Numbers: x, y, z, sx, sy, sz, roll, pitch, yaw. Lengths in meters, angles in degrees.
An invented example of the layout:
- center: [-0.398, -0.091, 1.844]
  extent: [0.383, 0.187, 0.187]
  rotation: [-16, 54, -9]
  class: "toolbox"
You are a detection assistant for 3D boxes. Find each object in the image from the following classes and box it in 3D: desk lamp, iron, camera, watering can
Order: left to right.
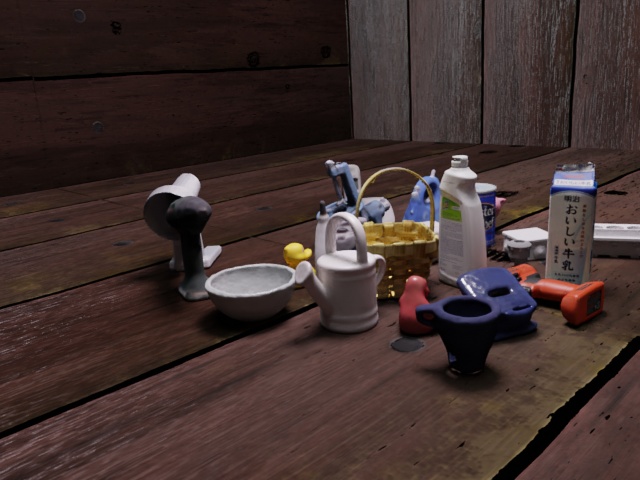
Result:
- center: [-0.312, -0.038, 1.319]
  extent: [0.118, 0.214, 0.203]
  rotation: [-2, 16, 5]
  class: "desk lamp"
- center: [0.040, 0.051, 0.957]
  extent: [0.100, 0.194, 0.173]
  rotation: [6, 19, 32]
  class: "watering can"
- center: [0.097, 0.002, 1.292]
  extent: [0.136, 0.101, 0.143]
  rotation: [-2, 16, 7]
  class: "camera"
- center: [0.278, -0.101, 1.544]
  extent: [0.118, 0.141, 0.259]
  rotation: [4, 17, 25]
  class: "iron"

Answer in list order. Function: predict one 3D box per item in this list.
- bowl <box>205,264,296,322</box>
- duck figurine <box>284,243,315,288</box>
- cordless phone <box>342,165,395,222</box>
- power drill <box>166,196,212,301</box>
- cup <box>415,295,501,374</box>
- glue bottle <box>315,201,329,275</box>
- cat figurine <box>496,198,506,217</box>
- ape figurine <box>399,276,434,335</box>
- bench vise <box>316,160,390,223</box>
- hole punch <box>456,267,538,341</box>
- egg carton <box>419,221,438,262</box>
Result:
- center: [-0.120, 0.102, 1.034]
  extent: [0.167, 0.075, 0.167]
  rotation: [-3, 16, 1]
  class: "bowl"
- center: [-0.056, 0.050, 1.183]
  extent: [0.105, 0.086, 0.077]
  rotation: [-14, 19, -34]
  class: "duck figurine"
- center: [0.122, -0.113, 1.538]
  extent: [0.148, 0.185, 0.094]
  rotation: [-9, 17, -18]
  class: "cordless phone"
- center: [-0.251, 0.009, 1.147]
  extent: [0.076, 0.208, 0.228]
  rotation: [-12, 18, -26]
  class: "power drill"
- center: [0.193, 0.135, 0.807]
  extent: [0.117, 0.095, 0.092]
  rotation: [2, 17, 19]
  class: "cup"
- center: [0.011, 0.004, 1.170]
  extent: [0.037, 0.173, 0.078]
  rotation: [0, 16, 12]
  class: "glue bottle"
- center: [0.405, -0.073, 1.459]
  extent: [0.127, 0.118, 0.067]
  rotation: [3, 17, 23]
  class: "cat figurine"
- center: [0.160, 0.103, 0.936]
  extent: [0.076, 0.092, 0.077]
  rotation: [-15, 19, -34]
  class: "ape figurine"
- center: [0.073, -0.097, 1.428]
  extent: [0.121, 0.220, 0.208]
  rotation: [11, 21, 42]
  class: "bench vise"
- center: [0.285, 0.100, 0.920]
  extent: [0.109, 0.091, 0.101]
  rotation: [-9, 17, -19]
  class: "hole punch"
- center: [0.246, 0.002, 1.315]
  extent: [0.107, 0.069, 0.150]
  rotation: [-8, 16, -14]
  class: "egg carton"
